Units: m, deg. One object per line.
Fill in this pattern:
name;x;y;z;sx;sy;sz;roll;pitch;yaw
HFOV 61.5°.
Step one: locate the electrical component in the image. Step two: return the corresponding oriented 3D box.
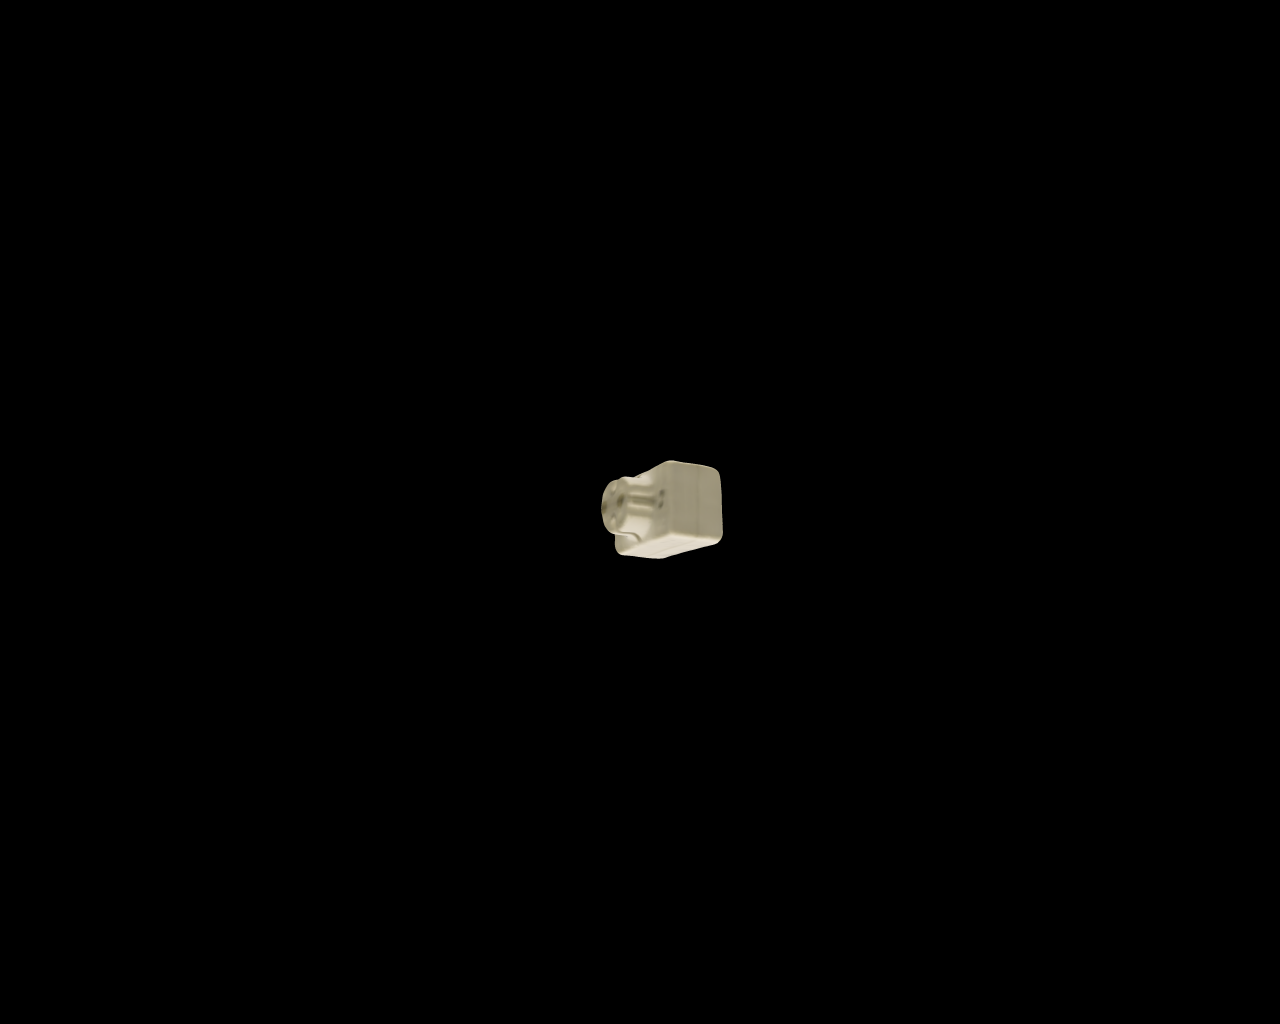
electrical component;0.001;-0.003;0.650;0.077;0.047;0.065;8;-16;-31
